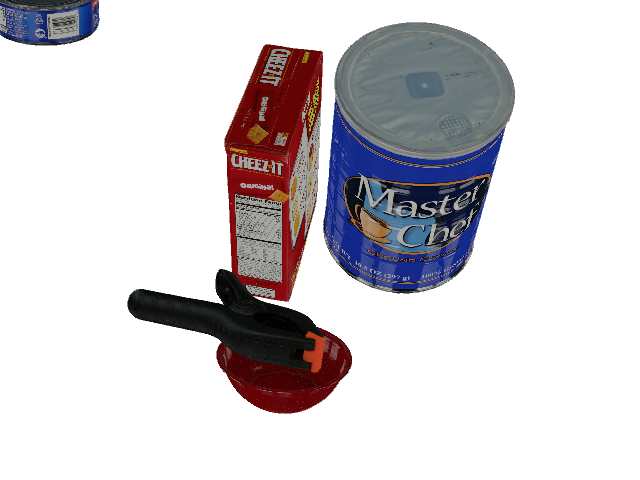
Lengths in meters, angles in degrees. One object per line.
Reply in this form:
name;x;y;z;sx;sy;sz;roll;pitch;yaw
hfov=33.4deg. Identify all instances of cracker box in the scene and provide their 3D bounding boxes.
cracker box;-0.048;-0.069;1.110;0.072;0.164;0.214;9;-43;7

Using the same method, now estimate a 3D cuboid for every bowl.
bowl;-0.044;0.159;1.277;0.162;0.055;0.162;2;25;-1

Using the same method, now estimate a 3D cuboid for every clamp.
clamp;-0.061;0.063;0.892;0.172;0.039;0.120;20;26;25

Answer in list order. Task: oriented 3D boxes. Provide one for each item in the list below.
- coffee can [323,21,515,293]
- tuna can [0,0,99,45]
coffee can;0.056;-0.048;0.659;0.102;0.103;0.140;0;-36;-3
tuna can;-0.218;-0.186;0.842;0.086;0.034;0.086;4;35;-3
